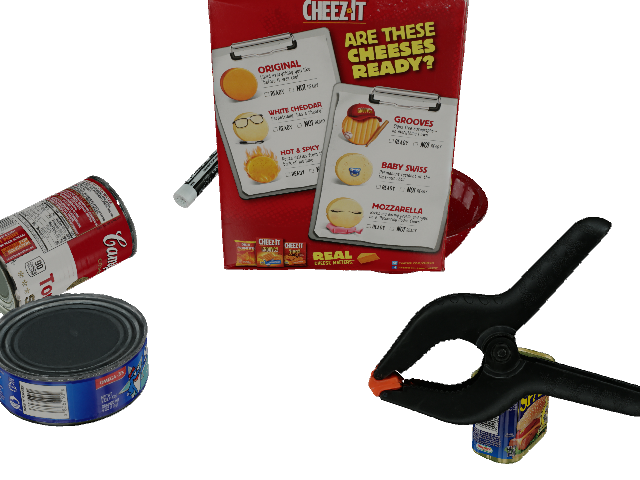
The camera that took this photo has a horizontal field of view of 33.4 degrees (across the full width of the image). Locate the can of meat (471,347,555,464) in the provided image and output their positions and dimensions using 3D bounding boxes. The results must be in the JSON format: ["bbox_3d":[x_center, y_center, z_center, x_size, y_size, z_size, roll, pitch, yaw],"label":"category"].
[{"bbox_3d":[0.194,0.167,1.083,0.058,0.084,0.101,13,22,34],"label":"can of meat"}]

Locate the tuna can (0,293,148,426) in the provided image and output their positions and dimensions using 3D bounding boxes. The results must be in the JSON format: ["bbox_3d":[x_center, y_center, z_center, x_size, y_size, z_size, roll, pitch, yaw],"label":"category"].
[{"bbox_3d":[-0.138,0.065,0.590,0.086,0.034,0.086,1,28,-1],"label":"tuna can"}]

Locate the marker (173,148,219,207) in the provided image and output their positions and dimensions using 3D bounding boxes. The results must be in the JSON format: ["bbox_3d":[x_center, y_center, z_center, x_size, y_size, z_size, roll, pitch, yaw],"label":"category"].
[{"bbox_3d":[-0.105,-0.078,1.074,0.020,0.020,0.121,0,41,43],"label":"marker"}]

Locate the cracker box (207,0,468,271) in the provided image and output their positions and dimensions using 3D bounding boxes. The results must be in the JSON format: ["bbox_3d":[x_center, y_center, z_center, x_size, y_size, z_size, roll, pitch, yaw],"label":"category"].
[{"bbox_3d":[0.011,-0.081,0.742,0.164,0.214,0.072,1,35,1],"label":"cracker box"}]

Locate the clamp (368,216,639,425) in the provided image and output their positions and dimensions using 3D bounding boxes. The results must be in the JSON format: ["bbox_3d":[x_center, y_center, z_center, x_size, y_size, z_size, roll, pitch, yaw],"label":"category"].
[{"bbox_3d":[0.117,0.072,0.639,0.171,0.120,0.039,-26,-8,10],"label":"clamp"}]

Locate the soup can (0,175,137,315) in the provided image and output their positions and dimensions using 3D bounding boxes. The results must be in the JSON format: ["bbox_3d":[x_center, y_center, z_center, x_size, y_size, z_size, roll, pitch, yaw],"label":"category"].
[{"bbox_3d":[-0.194,0.004,0.771,0.102,0.068,0.069,-30,17,-32],"label":"soup can"}]

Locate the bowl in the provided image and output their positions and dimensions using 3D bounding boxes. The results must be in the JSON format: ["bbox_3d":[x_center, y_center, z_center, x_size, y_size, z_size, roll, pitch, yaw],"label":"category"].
[{"bbox_3d":[0.063,-0.017,0.938,0.162,0.055,0.162,2,30,-1],"label":"bowl"}]
